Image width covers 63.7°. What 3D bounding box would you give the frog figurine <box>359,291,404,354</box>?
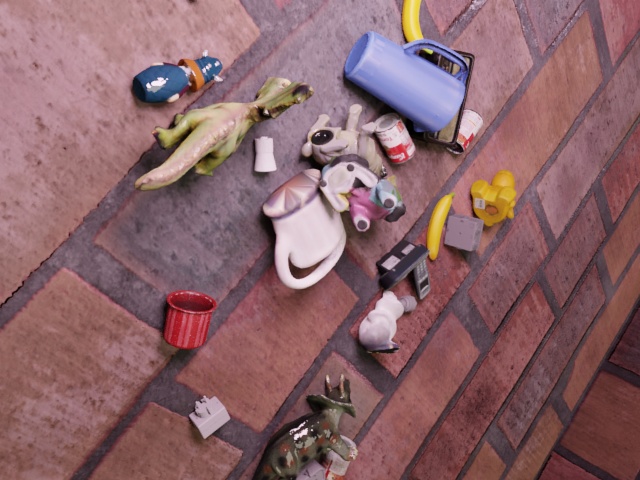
[{"bbox_3d":[0.156,0.208,1.328,0.135,0.122,0.162,45,40,-61],"label":"frog figurine"}]

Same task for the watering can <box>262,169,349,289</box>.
[{"bbox_3d":[0.003,-0.056,1.111,0.354,0.104,0.220,-50,128,-35],"label":"watering can"}]

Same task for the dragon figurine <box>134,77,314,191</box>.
[{"bbox_3d":[-0.125,-0.196,0.827,0.241,0.418,0.120,-27,112,16],"label":"dragon figurine"}]
